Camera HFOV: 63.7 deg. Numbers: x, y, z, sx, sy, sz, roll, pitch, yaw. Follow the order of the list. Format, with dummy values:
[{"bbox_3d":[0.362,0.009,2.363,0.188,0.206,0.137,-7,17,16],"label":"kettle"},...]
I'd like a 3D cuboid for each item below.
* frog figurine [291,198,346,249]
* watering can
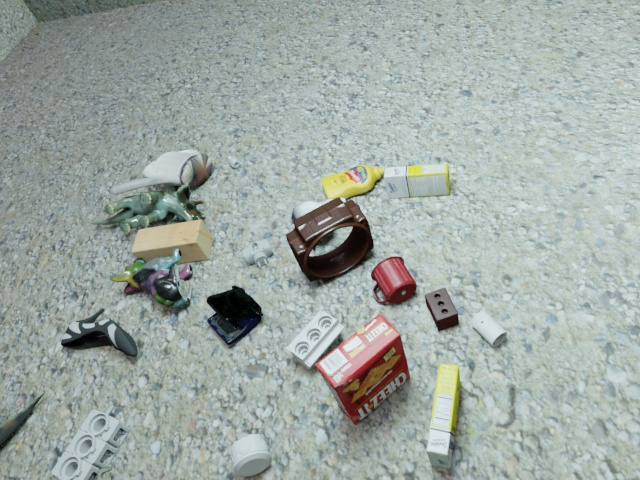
[{"bbox_3d":[0.004,-0.073,1.447,0.159,0.121,0.139,-39,30,-1],"label":"frog figurine"},{"bbox_3d":[-0.507,-0.223,1.729,0.225,0.102,0.354,9,35,27],"label":"watering can"}]
